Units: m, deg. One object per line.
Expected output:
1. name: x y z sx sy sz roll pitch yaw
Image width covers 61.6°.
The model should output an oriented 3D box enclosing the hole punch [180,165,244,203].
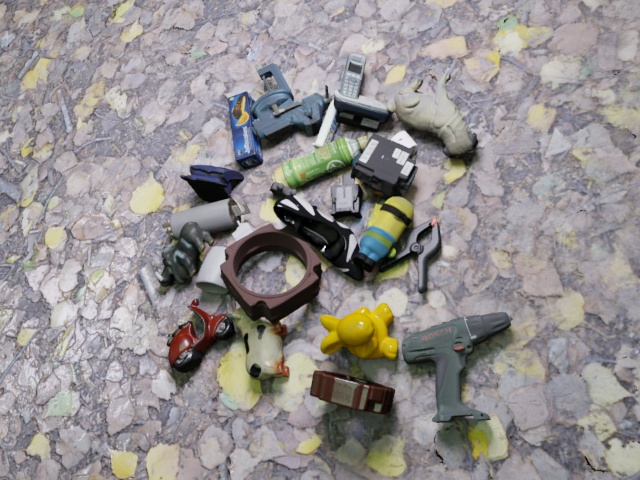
1. hole punch: -0.271 -0.158 1.390 0.142 0.115 0.092 15 70 22

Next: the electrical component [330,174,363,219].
1. electrical component: 0.066 -0.111 1.294 0.075 0.047 0.119 0 74 18

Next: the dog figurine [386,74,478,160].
1. dog figurine: 0.257 -0.264 1.240 0.172 0.121 0.190 -17 69 13

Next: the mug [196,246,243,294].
1. mug: -0.243 0.070 1.321 0.110 0.080 0.107 -1 64 21

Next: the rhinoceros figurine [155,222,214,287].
1. rhinoceros figurine: -0.345 0.044 1.343 0.112 0.073 0.190 34 112 1

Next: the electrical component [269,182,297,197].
1. electrical component: -0.091 -0.121 1.340 0.063 0.094 0.021 24 80 -14

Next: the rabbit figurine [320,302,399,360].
1. rabbit figurine: 0.079 0.186 1.124 0.163 0.173 0.122 -2 76 14

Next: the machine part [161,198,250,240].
1. machine part: -0.293 -0.051 1.378 0.243 0.079 0.079 -13 69 13

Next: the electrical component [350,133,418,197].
1. electrical component: 0.152 -0.167 1.225 0.134 0.058 0.115 28 66 11

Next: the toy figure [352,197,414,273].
1. toy figure: 0.147 -0.015 1.204 0.180 0.082 0.089 -55 26 -19

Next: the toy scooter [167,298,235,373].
1. toy scooter: -0.303 0.220 1.294 0.184 0.075 0.135 -40 65 -1

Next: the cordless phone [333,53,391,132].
1. cordless phone: 0.113 -0.373 1.332 0.147 0.088 0.184 14 70 -4

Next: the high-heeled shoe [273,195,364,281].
1. high-heeled shoe: -0.002 -0.004 1.213 0.086 0.145 0.249 -49 67 30

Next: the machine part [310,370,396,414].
1. machine part: 0.065 0.309 1.091 0.180 0.179 0.056 8 78 21

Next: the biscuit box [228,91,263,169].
1. biscuit box: -0.199 -0.293 1.435 0.063 0.059 0.202 -15 69 13

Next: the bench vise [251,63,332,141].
1. bench vise: -0.093 -0.371 1.394 0.224 0.128 0.240 -29 73 9

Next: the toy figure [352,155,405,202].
1. toy figure: 0.137 -0.140 1.276 0.155 0.058 0.064 51 130 24

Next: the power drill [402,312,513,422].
1. power drill: 0.287 0.259 1.081 0.232 0.086 0.207 -12 73 16

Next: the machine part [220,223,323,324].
1. machine part: -0.111 0.072 1.231 0.201 0.087 0.201 -30 60 -22

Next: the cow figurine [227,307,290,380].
1. cow figurine: -0.143 0.223 1.237 0.127 0.085 0.195 -10 70 8
